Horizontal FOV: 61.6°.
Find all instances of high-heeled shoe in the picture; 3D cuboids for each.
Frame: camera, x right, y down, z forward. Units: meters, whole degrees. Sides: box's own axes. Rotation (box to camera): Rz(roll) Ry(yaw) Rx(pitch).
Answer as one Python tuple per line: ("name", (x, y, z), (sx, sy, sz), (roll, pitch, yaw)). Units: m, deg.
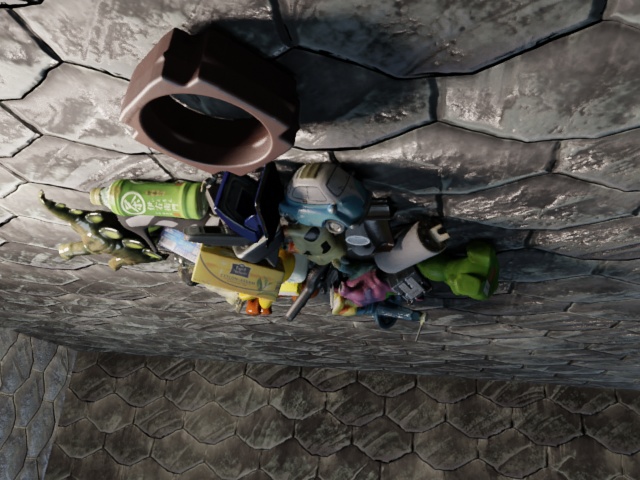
("high-heeled shoe", (-0.288, -0.069, 1.094), (0.249, 0.145, 0.086), (-23, -164, 6))

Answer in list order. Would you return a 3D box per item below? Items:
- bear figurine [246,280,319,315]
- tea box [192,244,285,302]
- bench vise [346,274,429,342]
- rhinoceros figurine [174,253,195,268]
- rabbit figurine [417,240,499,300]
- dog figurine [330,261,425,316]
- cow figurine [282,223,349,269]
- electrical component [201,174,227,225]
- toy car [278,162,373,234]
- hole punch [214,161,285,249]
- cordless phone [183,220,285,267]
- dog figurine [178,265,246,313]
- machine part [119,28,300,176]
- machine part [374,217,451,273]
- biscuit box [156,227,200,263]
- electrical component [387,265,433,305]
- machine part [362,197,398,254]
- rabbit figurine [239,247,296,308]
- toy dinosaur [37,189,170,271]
("bear figurine", (-0.089, 0.150, 1.474), (0.196, 0.132, 0.120), (6, 175, 15))
("tea box", (-0.160, 0.057, 1.061), (0.170, 0.068, 0.098), (17, -167, -11))
("bench vise", (0.174, 0.184, 1.461), (0.241, 0.128, 0.223), (11, 174, 40))
("rhinoceros figurine", (-0.263, 0.032, 1.303), (0.190, 0.073, 0.112), (1, 169, 7))
("rabbit figurine", (0.307, 0.061, 1.199), (0.170, 0.121, 0.159), (14, 173, 34))
("dog figurine", (0.144, 0.120, 1.339), (0.219, 0.108, 0.191), (5, 140, -7))
("cow figurine", (-0.002, -0.003, 1.120), (0.127, 0.085, 0.194), (6, 156, 12))
("electrical component", (-0.173, -0.074, 0.974), (0.078, 0.102, 0.045), (-15, 165, -20))
("toy car", (0.003, -0.082, 0.909), (0.162, 0.109, 0.102), (9, 138, 25))
("hole punch", (-0.118, -0.065, 0.934), (0.092, 0.142, 0.115), (-1, 144, 13))
("cordless phone", (-0.169, -0.015, 1.020), (0.184, 0.088, 0.147), (5, -157, -20))
("dog figurine", (-0.286, 0.108, 1.483), (0.191, 0.121, 0.172), (20, 156, 4))
("machine part", (-0.143, -0.175, 0.716), (0.201, 0.087, 0.201), (22, 155, -35))
("machine part", (0.184, 0.013, 1.113), (0.079, 0.079, 0.243), (15, 158, -21))
("biscuit box", (-0.264, 0.023, 1.181), (0.203, 0.059, 0.062), (24, 174, 28))
("electrical component", (0.195, 0.086, 1.231), (0.075, 0.048, 0.119), (-36, 119, 14))
("machine part", (0.115, -0.029, 1.042), (0.084, 0.039, 0.138), (-5, 135, 16))
("rabbit figurine", (-0.127, 0.063, 1.188), (0.173, 0.162, 0.121), (0, 156, 47))
("toy dinosaur", (-0.473, -0.014, 1.199), (0.199, 0.105, 0.471), (-10, 163, 20))
